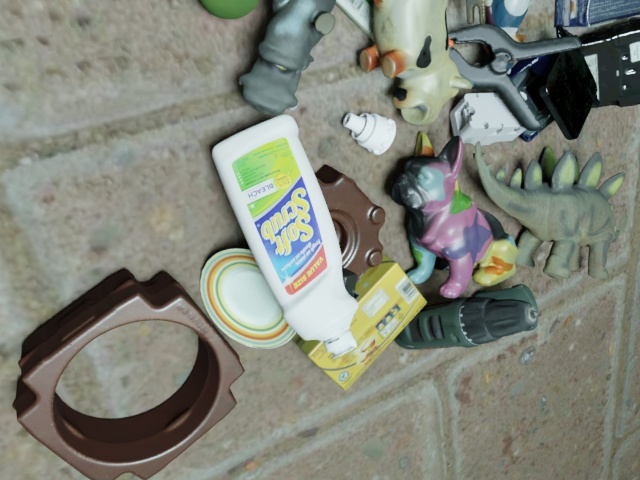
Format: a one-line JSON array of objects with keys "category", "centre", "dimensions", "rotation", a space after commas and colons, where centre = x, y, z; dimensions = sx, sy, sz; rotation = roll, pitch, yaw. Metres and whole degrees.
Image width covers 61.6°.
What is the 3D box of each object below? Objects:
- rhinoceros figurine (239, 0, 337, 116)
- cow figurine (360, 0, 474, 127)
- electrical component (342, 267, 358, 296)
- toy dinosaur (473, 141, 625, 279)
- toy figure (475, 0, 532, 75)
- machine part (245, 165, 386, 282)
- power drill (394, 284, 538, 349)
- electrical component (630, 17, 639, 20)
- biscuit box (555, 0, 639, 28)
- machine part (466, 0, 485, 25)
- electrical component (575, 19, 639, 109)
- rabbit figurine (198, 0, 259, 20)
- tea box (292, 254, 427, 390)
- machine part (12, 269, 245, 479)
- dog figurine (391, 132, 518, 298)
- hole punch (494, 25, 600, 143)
[{"category": "rhinoceros figurine", "centre": [-0.027, -0.221, 0.548], "dimensions": [0.073, 0.112, 0.190], "rotation": [22, 83, -13]}, {"category": "cow figurine", "centre": [0.115, -0.228, 0.624], "dimensions": [0.127, 0.086, 0.194], "rotation": [-19, 121, -22]}, {"category": "electrical component", "centre": [-0.003, 0.056, 0.624], "dimensions": [0.045, 0.078, 0.102], "rotation": [-8, 121, -50]}, {"category": "toy dinosaur", "centre": [0.374, -0.044, 0.846], "dimensions": [0.471, 0.105, 0.198], "rotation": [6, 98, -41]}, {"category": "toy figure", "centre": [0.240, -0.283, 0.704], "dimensions": [0.064, 0.058, 0.154], "rotation": [7, 110, 13]}, {"category": "machine part", "centre": [-0.001, -0.002, 0.671], "dimensions": [0.179, 0.056, 0.179], "rotation": [-10, 113, -25]}, {"category": "power drill", "centre": [0.235, 0.113, 0.768], "dimensions": [0.207, 0.232, 0.086], "rotation": [-10, 83, -47]}, {"category": "electrical component", "centre": [0.504, -0.285, 0.840], "dimensions": [0.048, 0.075, 0.119], "rotation": [-50, 128, -5]}, {"category": "biscuit box", "centre": [0.436, -0.355, 0.783], "dimensions": [0.203, 0.059, 0.062], "rotation": [-19, 115, -22]}, {"category": "machine part", "centre": [0.174, -0.368, 0.600], "dimensions": [0.079, 0.079, 0.242], "rotation": [-22, 121, -21]}, {"category": "electrical component", "centre": [0.449, -0.256, 0.789], "dimensions": [0.134, 0.058, 0.114], "rotation": [-6, 124, 20]}, {"category": "rabbit figurine", "centre": [-0.100, -0.272, 0.472], "dimensions": [0.121, 0.159, 0.170], "rotation": [-60, 140, -9]}, {"category": "tea box", "centre": [0.052, 0.107, 0.735], "dimensions": [0.169, 0.068, 0.098], "rotation": [-43, 123, -7]}, {"category": "machine part", "centre": [-0.205, 0.148, 0.595], "dimensions": [0.201, 0.087, 0.201], "rotation": [-39, 121, -12]}, {"category": "dog figurine", "centre": [0.185, -0.041, 0.734], "dimensions": [0.191, 0.109, 0.219], "rotation": [-16, 113, -23]}, {"category": "hole punch", "centre": [0.324, -0.210, 0.765], "dimensions": [0.142, 0.092, 0.116], "rotation": [44, 69, -26]}]
